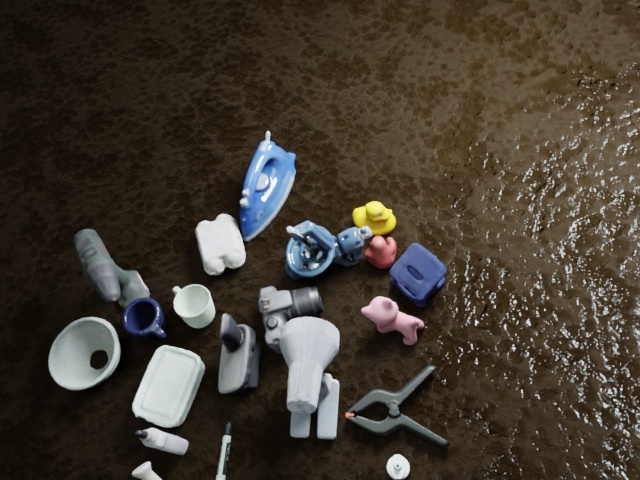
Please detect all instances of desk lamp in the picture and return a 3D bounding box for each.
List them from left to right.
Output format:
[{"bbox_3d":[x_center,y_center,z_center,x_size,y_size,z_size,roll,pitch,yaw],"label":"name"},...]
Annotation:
[{"bbox_3d":[-0.018,0.280,1.145,0.117,0.214,0.203,-1,64,9],"label":"desk lamp"}]

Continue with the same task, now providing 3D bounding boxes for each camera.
[{"bbox_3d":[-0.062,0.161,1.273,0.137,0.101,0.143,-16,63,1],"label":"camera"}]

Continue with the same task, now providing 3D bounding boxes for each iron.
[{"bbox_3d":[-0.151,-0.135,1.408,0.118,0.142,0.258,13,67,15],"label":"iron"}]

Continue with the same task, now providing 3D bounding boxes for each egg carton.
[{"bbox_3d":[-0.241,0.011,1.392,0.107,0.069,0.150,-21,63,-1],"label":"egg carton"}]

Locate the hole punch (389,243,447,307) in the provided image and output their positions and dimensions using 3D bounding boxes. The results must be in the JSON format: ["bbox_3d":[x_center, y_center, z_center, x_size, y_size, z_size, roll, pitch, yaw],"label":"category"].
[{"bbox_3d":[0.218,0.078,1.274,0.101,0.091,0.108,-42,65,-12],"label":"hole punch"}]

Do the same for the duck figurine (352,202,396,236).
[{"bbox_3d":[0.126,-0.061,1.359,0.104,0.086,0.077,12,67,15],"label":"duck figurine"}]

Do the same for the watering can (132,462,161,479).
[{"bbox_3d":[-0.305,0.512,1.089,0.172,0.194,0.101,32,73,22],"label":"watering can"}]

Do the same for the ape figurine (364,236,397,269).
[{"bbox_3d":[0.139,0.021,1.314,0.077,0.092,0.076,-11,63,4],"label":"ape figurine"}]

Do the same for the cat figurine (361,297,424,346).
[{"bbox_3d":[0.157,0.164,1.227,0.127,0.118,0.067,20,69,18],"label":"cat figurine"}]

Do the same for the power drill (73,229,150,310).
[{"bbox_3d":[-0.477,0.085,1.316,0.076,0.209,0.229,-36,64,-9],"label":"power drill"}]

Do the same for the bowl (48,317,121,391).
[{"bbox_3d":[-0.524,0.267,1.310,0.167,0.075,0.167,-4,64,7],"label":"bowl"}]

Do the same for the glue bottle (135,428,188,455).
[{"bbox_3d":[-0.330,0.403,1.158,0.078,0.173,0.037,10,66,14],"label":"glue bottle"}]

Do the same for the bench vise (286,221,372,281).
[{"bbox_3d":[0.005,-0.004,1.275,0.207,0.220,0.121,-36,64,-9],"label":"bench vise"}]

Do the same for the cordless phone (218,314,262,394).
[{"bbox_3d":[-0.189,0.240,1.207,0.094,0.185,0.147,-4,64,7],"label":"cordless phone"}]

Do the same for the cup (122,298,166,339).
[{"bbox_3d":[-0.383,0.195,1.311,0.117,0.095,0.092,33,74,22],"label":"cup"}]
